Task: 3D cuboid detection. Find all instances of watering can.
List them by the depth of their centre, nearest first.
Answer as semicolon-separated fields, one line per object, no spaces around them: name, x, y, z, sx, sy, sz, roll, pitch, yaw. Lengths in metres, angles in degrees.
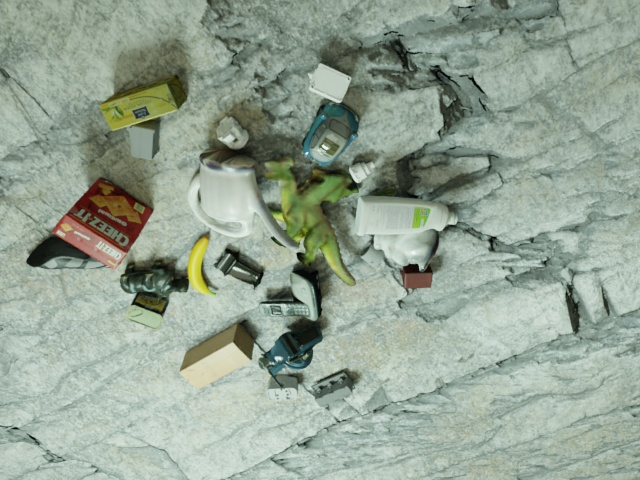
watering can;-0.192;-0.104;1.259;0.349;0.105;0.220;16;117;27

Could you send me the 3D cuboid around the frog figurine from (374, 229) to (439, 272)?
frog figurine;0.228;-0.001;1.362;0.159;0.122;0.138;22;83;-2

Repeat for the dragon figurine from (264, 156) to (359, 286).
dragon figurine;0.004;-0.067;1.336;0.407;0.124;0.240;35;105;-20
